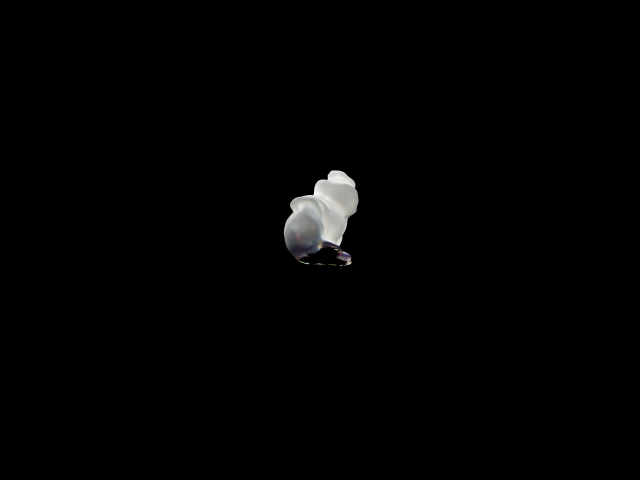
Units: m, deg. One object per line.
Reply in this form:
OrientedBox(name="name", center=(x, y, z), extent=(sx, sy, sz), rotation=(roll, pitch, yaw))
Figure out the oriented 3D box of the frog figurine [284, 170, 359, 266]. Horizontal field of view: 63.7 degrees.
OrientedBox(name="frog figurine", center=(0.003, -0.043, 0.850), extent=(0.122, 0.162, 0.136), rotation=(-15, -26, 34))
